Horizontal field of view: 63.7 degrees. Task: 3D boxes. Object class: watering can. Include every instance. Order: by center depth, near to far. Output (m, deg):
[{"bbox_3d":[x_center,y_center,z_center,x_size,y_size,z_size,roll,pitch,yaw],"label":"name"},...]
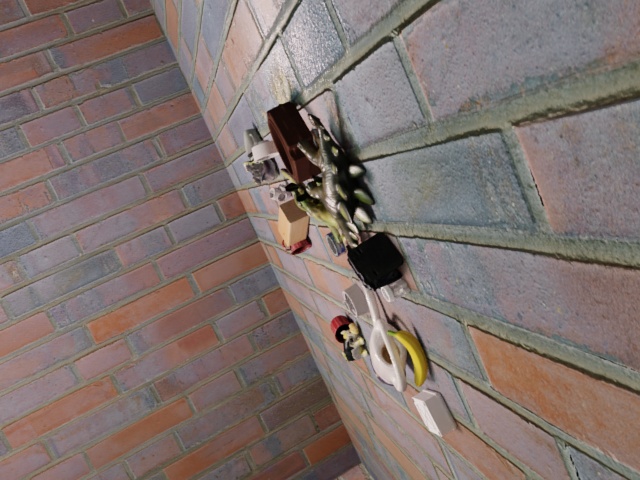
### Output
[{"bbox_3d":[0.193,0.300,1.564,0.219,0.104,0.355,82,172,-55],"label":"watering can"}]

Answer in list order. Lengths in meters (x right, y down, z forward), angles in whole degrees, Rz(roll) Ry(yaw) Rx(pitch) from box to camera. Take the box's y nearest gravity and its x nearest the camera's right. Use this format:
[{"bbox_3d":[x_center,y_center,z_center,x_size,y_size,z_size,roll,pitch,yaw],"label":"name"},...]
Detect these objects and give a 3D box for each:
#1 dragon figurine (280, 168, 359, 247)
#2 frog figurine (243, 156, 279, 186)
[{"bbox_3d":[0.005,-0.080,1.586,0.238,0.123,0.416,63,171,-32],"label":"dragon figurine"},{"bbox_3d":[-0.228,-0.295,2.129,0.138,0.121,0.161,35,-162,11],"label":"frog figurine"}]
